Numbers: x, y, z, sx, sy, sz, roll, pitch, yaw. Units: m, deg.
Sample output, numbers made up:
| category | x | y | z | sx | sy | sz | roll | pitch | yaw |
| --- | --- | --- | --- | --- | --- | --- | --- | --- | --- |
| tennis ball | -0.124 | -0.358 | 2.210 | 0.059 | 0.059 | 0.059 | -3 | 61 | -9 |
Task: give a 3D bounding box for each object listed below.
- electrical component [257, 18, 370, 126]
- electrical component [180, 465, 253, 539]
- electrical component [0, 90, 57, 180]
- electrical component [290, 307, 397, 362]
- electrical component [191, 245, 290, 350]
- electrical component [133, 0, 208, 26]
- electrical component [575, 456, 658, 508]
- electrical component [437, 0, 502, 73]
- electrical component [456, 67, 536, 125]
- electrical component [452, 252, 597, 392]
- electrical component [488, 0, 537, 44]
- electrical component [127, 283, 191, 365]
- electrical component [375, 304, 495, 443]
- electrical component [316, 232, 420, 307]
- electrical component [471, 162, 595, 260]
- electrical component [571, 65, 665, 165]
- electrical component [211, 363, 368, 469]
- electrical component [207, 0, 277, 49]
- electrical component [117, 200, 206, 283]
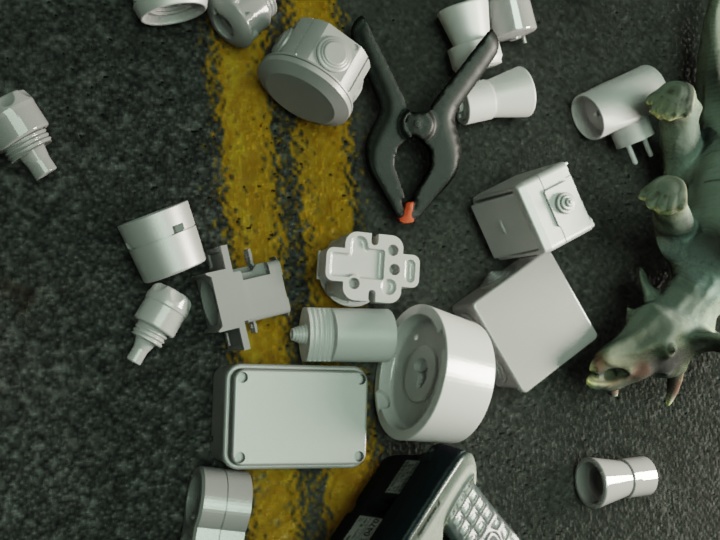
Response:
| category | x | y | z | sx | sy | sz | roll | pitch | yaw |
| --- | --- | --- | --- | --- | --- | --- | --- | --- | --- |
| electrical component | -0.036 | -0.154 | 0.844 | 0.080 | 0.080 | 0.051 | 34 | 69 | -16 |
| electrical component | -0.097 | 0.220 | 0.806 | 0.074 | 0.052 | 0.138 | 11 | 82 | -20 |
| electrical component | -0.244 | -0.095 | 0.777 | 0.043 | 0.043 | 0.062 | -35 | 100 | -20 |
| electrical component | -0.016 | 0.052 | 0.856 | 0.081 | 0.043 | 0.043 | 2 | 85 | -21 |
| electrical component | -0.090 | 0.019 | 0.830 | 0.064 | 0.042 | 0.081 | -13 | 92 | -24 |
| electrical component | -0.148 | -0.221 | 0.817 | 0.078 | 0.058 | 0.057 | -12 | 88 | -22 |
| electrical component | 0.228 | 0.183 | 0.944 | 0.065 | 0.044 | 0.044 | -1 | 87 | -26 |
| electrical component | 0.094 | -0.198 | 0.916 | 0.045 | 0.045 | 0.055 | -17 | 93 | -22 |
| electrical component | 0.112 | -0.147 | 0.923 | 0.065 | 0.044 | 0.044 | -14 | 91 | -17 |
| electrical component | 0.138 | 0.044 | 0.914 | 0.100 | 0.048 | 0.099 | -34 | 99 | -20 |
| electrical component | 0.127 | -0.234 | 0.934 | 0.040 | 0.040 | 0.078 | -15 | 91 | -22 |
| electrical component | -0.155 | 0.042 | 0.807 | 0.035 | 0.035 | 0.061 | 33 | 77 | -16 |
| electrical component | 0.064 | 0.086 | 0.853 | 0.060 | 0.108 | 0.108 | 14 | 81 | -26 |
| electrical component | 0.000 | 0.000 | 0.858 | 0.078 | 0.057 | 0.058 | 5 | 84 | -21 |
| electrical component | 0.144 | -0.047 | 0.897 | 0.061 | 0.096 | 0.061 | -27 | 96 | -21 |
| electrical component | 0.241 | -0.135 | 0.970 | 0.077 | 0.043 | 0.079 | -26 | 96 | -21 |
| electrical component | -0.054 | 0.112 | 0.829 | 0.113 | 0.057 | 0.078 | 3 | 85 | -21 |
| electrical component | -0.086 | -0.208 | 0.847 | 0.062 | 0.048 | 0.048 | -45 | 102 | -25 |
| electrical component | -0.147 | -0.021 | 0.804 | 0.055 | 0.055 | 0.047 | -24 | 98 | -21 |
